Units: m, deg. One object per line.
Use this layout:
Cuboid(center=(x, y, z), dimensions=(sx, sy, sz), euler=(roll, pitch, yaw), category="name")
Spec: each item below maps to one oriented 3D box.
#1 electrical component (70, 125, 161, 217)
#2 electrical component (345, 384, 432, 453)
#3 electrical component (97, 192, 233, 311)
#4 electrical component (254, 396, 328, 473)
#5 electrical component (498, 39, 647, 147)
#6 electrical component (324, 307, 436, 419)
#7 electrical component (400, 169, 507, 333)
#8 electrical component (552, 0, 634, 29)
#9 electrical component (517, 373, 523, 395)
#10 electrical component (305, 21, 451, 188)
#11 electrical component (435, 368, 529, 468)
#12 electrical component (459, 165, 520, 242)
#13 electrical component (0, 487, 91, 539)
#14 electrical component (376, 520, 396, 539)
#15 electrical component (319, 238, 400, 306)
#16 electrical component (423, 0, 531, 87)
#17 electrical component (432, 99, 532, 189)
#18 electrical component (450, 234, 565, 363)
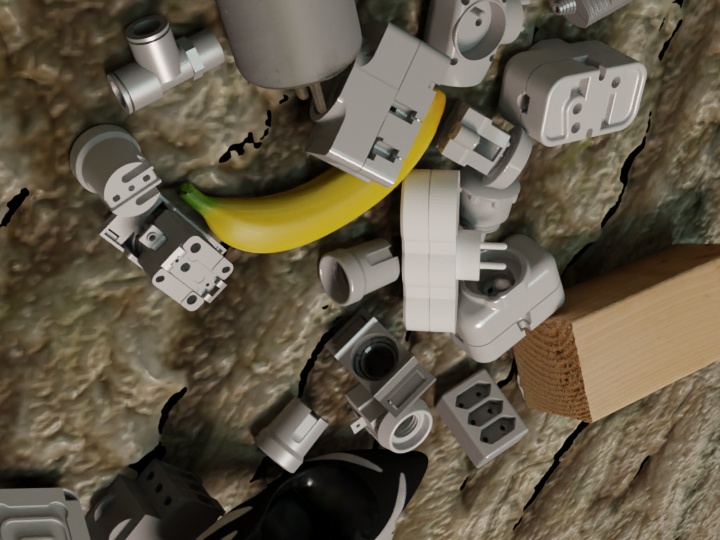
Cuboid(center=(-0.138, -0.056, 0.613), dimensions=(0.040, 0.046, 0.040), euler=(-21, 131, -26), category="electrical component")
Cuboid(center=(0.025, 0.113, 0.861), dimensions=(0.066, 0.055, 0.048), euler=(-35, 136, -13), category="electrical component")
Cuboid(center=(-0.114, -0.011, 0.653), dimensions=(0.042, 0.064, 0.081), euler=(-47, 138, 0), category="electrical component")
Cuboid(center=(-0.052, 0.125, 0.821), dimensions=(0.046, 0.040, 0.040), euler=(-50, 138, -5), category="electrical component")
Cuboid(center=(0.150, -0.131, 0.778), dimensions=(0.095, 0.059, 0.053), euler=(-16, 129, -30), category="electrical component")
Cuboid(center=(0.018, 0.073, 0.813), dimensions=(0.042, 0.081, 0.064), euler=(-45, 156, -3), category="electrical component")
Cuboid(center=(0.069, -0.011, 0.781), dimensions=(0.074, 0.052, 0.138), euler=(3, 131, 7), category="electrical component")
Cuboid(center=(0.169, -0.200, 0.754), dimensions=(0.081, 0.043, 0.043), euler=(-32, 135, -16), category="electrical component")
Cuboid(center=(0.165, 0.110, 0.986), dimensions=(0.035, 0.035, 0.061), euler=(-37, 139, -11), category="electrical component")
Cuboid(center=(0.007, -0.105, 0.671), dimensions=(0.056, 0.050, 0.089), euler=(25, 90, -23), category="electrical component")
Cuboid(center=(0.101, 0.134, 0.936), dimensions=(0.047, 0.065, 0.076), euler=(-30, 164, -18), category="electrical component")
Cuboid(center=(0.091, -0.047, 0.806), dimensions=(0.048, 0.048, 0.062), euler=(-16, 135, -30), category="electrical component")
Cuboid(center=(-0.215, 0.202, 0.688), dimensions=(0.078, 0.113, 0.057), euler=(9, 133, -42), category="electrical component")
Cuboid(center=(-0.012, 0.214, 0.913), dimensions=(0.079, 0.043, 0.077), euler=(-25, 133, -22), category="electrical component")
Cuboid(center=(0.000, 0.000, 0.770), dimensions=(0.046, 0.040, 0.040), euler=(-22, 132, -32), category="electrical component")
Cuboid(center=(0.081, -0.166, 0.708), dimensions=(0.079, 0.044, 0.077), euler=(-12, 127, -32), category="electrical component")
Cuboid(center=(0.086, -0.088, 0.753), dimensions=(0.055, 0.066, 0.048), euler=(28, 102, -13), category="electrical component")
Cuboid(center=(0.113, 0.019, 0.863), dimensions=(0.095, 0.054, 0.059), euler=(-37, 136, -11), category="electrical component")
